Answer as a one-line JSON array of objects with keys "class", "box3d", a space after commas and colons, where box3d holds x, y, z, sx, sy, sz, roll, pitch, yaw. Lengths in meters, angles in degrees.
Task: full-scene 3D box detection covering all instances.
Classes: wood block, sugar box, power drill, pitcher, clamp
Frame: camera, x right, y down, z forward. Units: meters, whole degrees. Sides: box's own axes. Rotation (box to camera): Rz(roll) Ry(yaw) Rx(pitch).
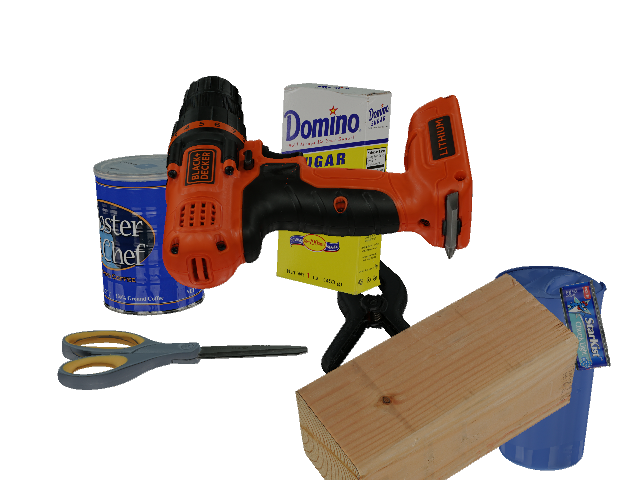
[{"class": "wood block", "box3d": [0.093, 0.124, 0.847, 0.205, 0.090, 0.091, -27, 49, -19]}, {"class": "sugar box", "box3d": [0.010, -0.048, 0.946, 0.093, 0.176, 0.048, 11, 18, 35]}, {"class": "power drill", "box3d": [-0.004, -0.048, 0.669, 0.187, 0.057, 0.184, -5, 44, 2]}, {"class": "pitcher", "box3d": [0.273, 0.161, 1.340, 0.149, 0.243, 0.144, 5, 16, 18]}, {"class": "clamp", "box3d": [0.069, 0.084, 1.185, 0.120, 0.171, 0.039, 7, -42, 2]}]

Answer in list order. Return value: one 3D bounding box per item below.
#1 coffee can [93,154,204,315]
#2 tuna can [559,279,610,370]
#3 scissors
[{"class": "coffee can", "box3d": [-0.170, -0.008, 1.064, 0.103, 0.140, 0.103, -1, 15, 0]}, {"class": "tuna can", "box3d": [0.259, 0.084, 1.046, 0.034, 0.086, 0.086, -12, -3, 13]}, {"class": "scissors", "box3d": [-0.119, 0.097, 0.848, 0.202, 0.016, 0.096, 4, 21, 14]}]
